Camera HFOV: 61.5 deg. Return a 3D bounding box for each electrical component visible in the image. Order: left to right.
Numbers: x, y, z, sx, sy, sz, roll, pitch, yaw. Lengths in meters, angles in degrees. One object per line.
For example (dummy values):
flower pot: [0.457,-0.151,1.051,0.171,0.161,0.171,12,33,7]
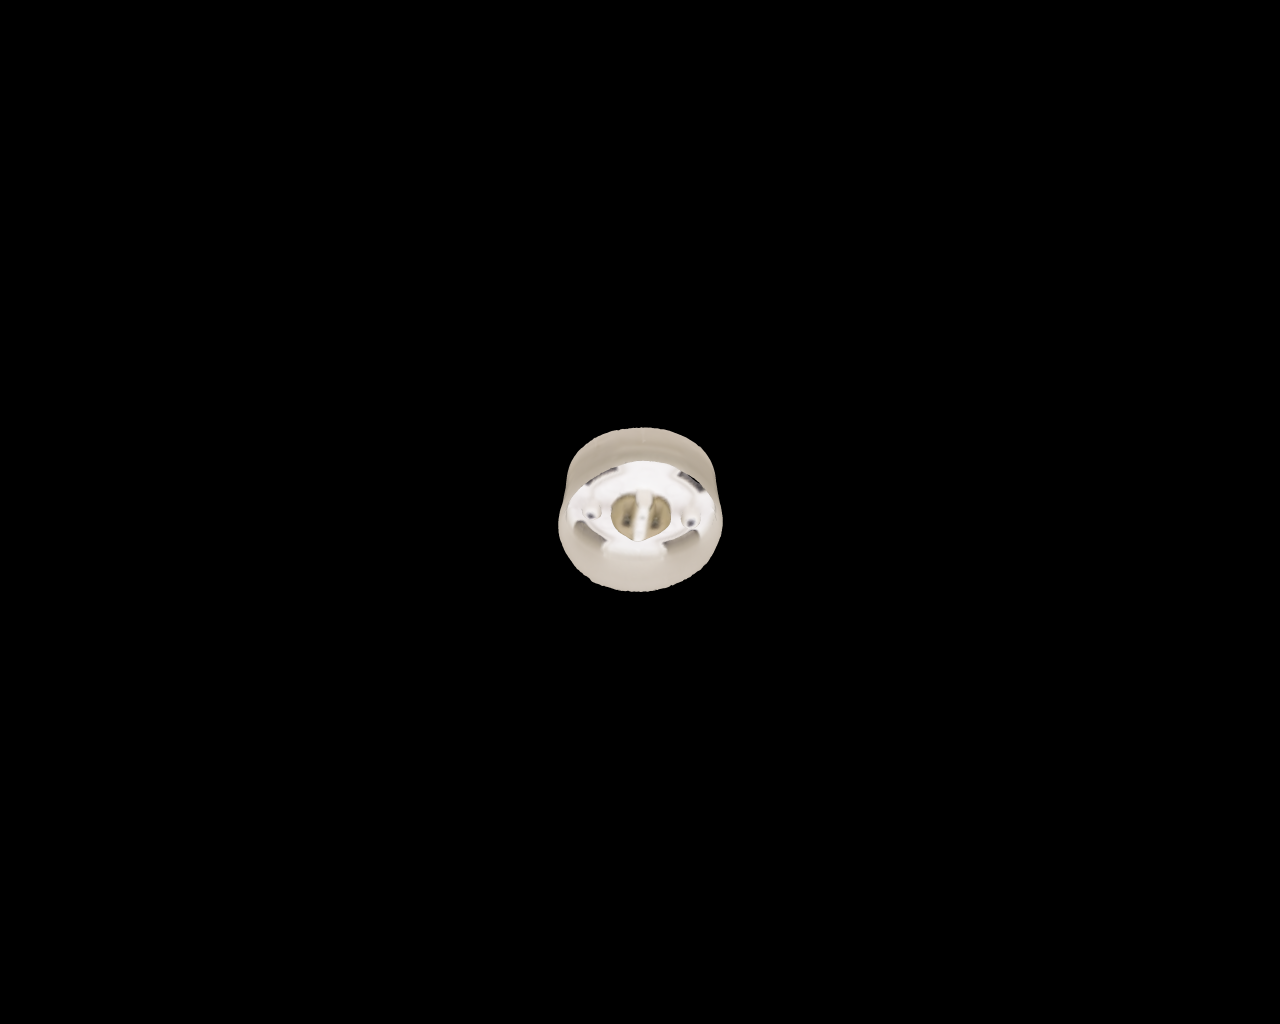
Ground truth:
electrical component: [0.001,-0.003,0.650,0.099,0.064,0.099,0,-39,0]
